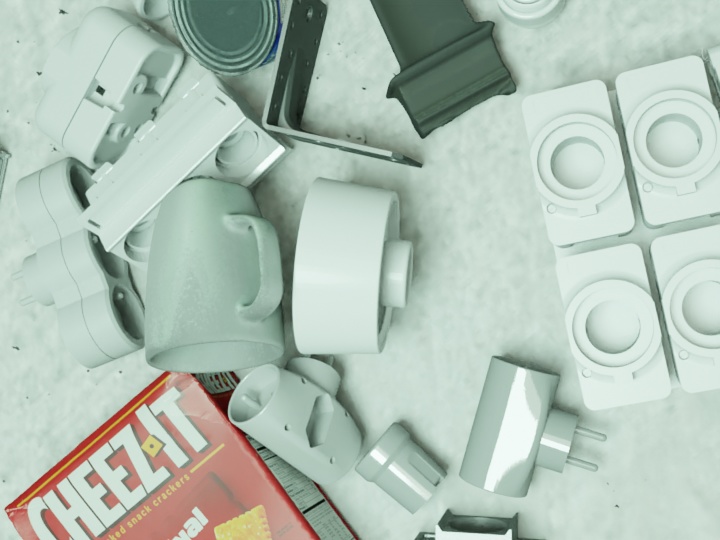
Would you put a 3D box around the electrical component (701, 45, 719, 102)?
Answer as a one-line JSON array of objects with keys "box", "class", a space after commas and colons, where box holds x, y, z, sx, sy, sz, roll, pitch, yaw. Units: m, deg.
[{"box": [0.237, -0.116, 0.626, 0.064, 0.042, 0.081, -18, 84, 14], "class": "electrical component"}]

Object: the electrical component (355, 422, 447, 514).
[{"box": [0.026, 0.125, 0.674, 0.046, 0.040, 0.040, 41, 98, 6], "class": "electrical component"}]

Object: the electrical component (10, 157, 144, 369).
[{"box": [-0.201, 0.001, 0.723, 0.074, 0.052, 0.138, -22, 84, 12], "class": "electrical component"}]

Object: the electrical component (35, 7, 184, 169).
[{"box": [-0.169, -0.122, 0.713, 0.059, 0.054, 0.095, 36, 106, 12], "class": "electrical component"}]

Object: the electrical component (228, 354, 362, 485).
[{"box": [-0.035, 0.082, 0.677, 0.043, 0.077, 0.079, -18, 42, 41], "class": "electrical component"}]

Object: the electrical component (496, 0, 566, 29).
[{"box": [0.102, -0.172, 0.649, 0.043, 0.062, 0.043, 0, 89, 14], "class": "electrical component"}]

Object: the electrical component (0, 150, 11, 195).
[{"box": [-0.290, -0.057, 0.741, 0.061, 0.062, 0.096, 12, 92, 13], "class": "electrical component"}]

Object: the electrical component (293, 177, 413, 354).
[{"box": [0.000, 0.000, 0.650, 0.060, 0.108, 0.108, 5, 90, 8], "class": "electrical component"}]

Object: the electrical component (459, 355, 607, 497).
[{"box": [0.108, 0.099, 0.652, 0.079, 0.043, 0.077, 16, 92, 13], "class": "electrical component"}]

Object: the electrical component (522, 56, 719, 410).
[{"box": [0.166, -0.020, 0.632, 0.105, 0.060, 0.186, -12, 86, 13], "class": "electrical component"}]

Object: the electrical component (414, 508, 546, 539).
[{"box": [0.072, 0.184, 0.660, 0.081, 0.042, 0.063, 1, 90, 14], "class": "electrical component"}]

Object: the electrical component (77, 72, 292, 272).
[{"box": [-0.116, -0.064, 0.695, 0.121, 0.079, 0.063, -42, 51, 9], "class": "electrical component"}]

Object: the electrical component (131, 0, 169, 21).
[{"box": [-0.148, -0.206, 0.722, 0.044, 0.044, 0.065, -41, 76, 9], "class": "electrical component"}]
